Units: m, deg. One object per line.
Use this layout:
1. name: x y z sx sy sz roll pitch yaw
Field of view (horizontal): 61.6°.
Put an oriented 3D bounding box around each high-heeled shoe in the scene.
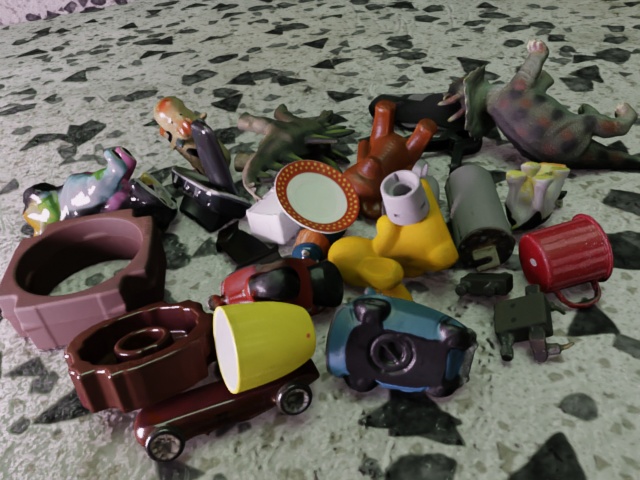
1. high-heeled shoe: 0.230 -0.266 1.124 0.249 0.086 0.145 4 4 -13

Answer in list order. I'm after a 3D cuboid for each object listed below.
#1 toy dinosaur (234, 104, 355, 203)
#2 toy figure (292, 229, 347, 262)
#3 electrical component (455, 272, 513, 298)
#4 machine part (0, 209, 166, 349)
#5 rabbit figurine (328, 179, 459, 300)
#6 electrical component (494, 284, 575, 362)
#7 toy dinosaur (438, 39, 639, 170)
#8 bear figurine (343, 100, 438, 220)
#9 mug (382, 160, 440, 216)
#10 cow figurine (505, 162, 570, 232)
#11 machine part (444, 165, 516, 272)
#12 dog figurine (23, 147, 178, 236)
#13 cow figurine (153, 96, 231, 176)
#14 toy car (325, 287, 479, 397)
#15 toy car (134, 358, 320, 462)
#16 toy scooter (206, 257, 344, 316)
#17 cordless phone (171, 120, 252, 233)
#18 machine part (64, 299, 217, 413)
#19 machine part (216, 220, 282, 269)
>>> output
1. toy dinosaur: -0.051 -0.165 0.956 0.199 0.104 0.471 11 31 19
2. toy figure: 0.000 -0.001 0.796 0.058 0.064 0.154 -22 24 47
3. electrical component: 0.214 0.056 0.697 0.063 0.021 0.094 0 9 33
4. machine part: -0.327 0.050 0.763 0.201 0.087 0.202 -11 36 -5
5. rabbit figurine: 0.096 0.023 0.731 0.173 0.121 0.162 -16 45 12
6. electrical component: 0.251 0.100 0.639 0.078 0.045 0.102 -25 27 25
7. toy dinosaur: 0.389 -0.197 0.932 0.405 0.131 0.192 43 91 20
8. bear figurine: 0.098 -0.132 0.898 0.120 0.131 0.196 30 42 16
9. mug: 0.149 -0.073 0.836 0.081 0.109 0.107 9 28 19
10. cow figurine: 0.333 -0.067 0.816 0.068 0.098 0.167 15 23 35
11. machine part: 0.232 -0.038 0.792 0.079 0.079 0.243 -2 36 7
12. dog figurine: -0.371 -0.043 0.883 0.219 0.191 0.108 -39 19 6
13. cow figurine: -0.228 -0.179 0.965 0.085 0.194 0.127 -47 53 -7
14. toy car: 0.090 0.107 0.609 0.162 0.109 0.103 7 21 4
15. toy car: -0.098 0.177 0.585 0.202 0.053 0.089 -15 17 -13
16. toy scooter: -0.059 0.066 0.671 0.135 0.075 0.183 -17 -12 25
17. cordless phone: -0.196 -0.119 0.881 0.089 0.184 0.147 -36 46 -26
18. machine part: -0.202 0.130 0.624 0.179 0.056 0.179 -11 17 3
19. machine part: -0.110 0.022 0.804 0.084 0.039 0.139 -31 45 -21
